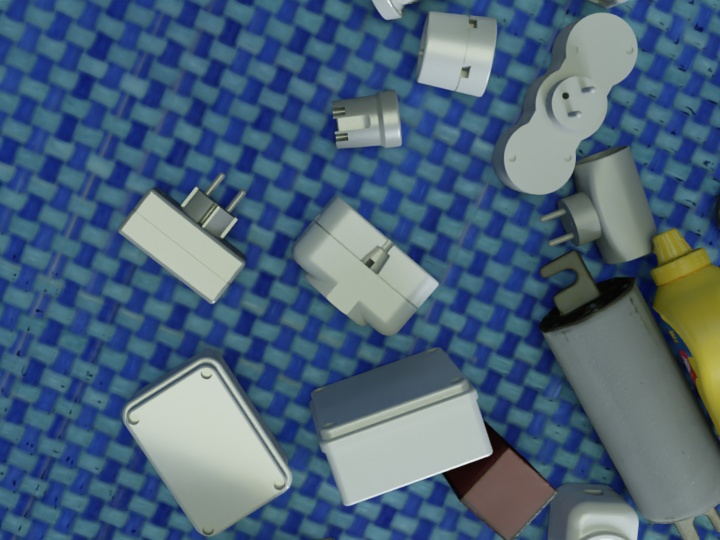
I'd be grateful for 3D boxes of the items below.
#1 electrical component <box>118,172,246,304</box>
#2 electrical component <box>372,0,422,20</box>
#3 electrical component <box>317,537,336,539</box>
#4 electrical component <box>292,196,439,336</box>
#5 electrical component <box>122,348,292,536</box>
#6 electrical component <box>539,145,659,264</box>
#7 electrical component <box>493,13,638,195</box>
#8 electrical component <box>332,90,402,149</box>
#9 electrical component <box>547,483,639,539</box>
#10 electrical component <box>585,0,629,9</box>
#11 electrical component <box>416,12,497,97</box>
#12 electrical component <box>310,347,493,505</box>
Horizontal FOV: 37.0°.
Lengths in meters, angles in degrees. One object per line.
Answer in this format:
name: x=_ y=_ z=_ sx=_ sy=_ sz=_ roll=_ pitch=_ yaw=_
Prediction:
electrical component: x=-0.112 y=-0.033 z=0.754 sx=0.083 sy=0.047 sz=0.075 roll=39 pitch=91 yaw=-8
electrical component: x=0.033 y=-0.208 z=0.740 sx=0.057 sy=0.078 sz=0.058 roll=-21 pitch=98 yaw=16
electrical component: x=-0.062 y=0.237 z=0.758 sx=0.109 sy=0.109 sz=0.056 roll=-8 pitch=94 yaw=-5
electrical component: x=0.000 y=0.000 z=0.766 sx=0.095 sy=0.053 sz=0.059 roll=40 pitch=91 yaw=-8
electrical component: x=-0.108 y=0.122 z=0.767 sx=0.078 sy=0.057 sz=0.113 roll=-32 pitch=98 yaw=-1
electrical component: x=0.170 y=-0.041 z=0.783 sx=0.079 sy=0.043 sz=0.077 roll=-21 pitch=98 yaw=-3
electrical component: x=0.148 y=-0.116 z=0.757 sx=0.052 sy=0.073 sz=0.138 roll=29 pitch=93 yaw=-8
electrical component: x=0.005 y=-0.105 z=0.763 sx=0.046 sy=0.040 sz=0.040 roll=-6 pitch=97 yaw=1
electrical component: x=0.173 y=0.214 z=0.803 sx=0.054 sy=0.059 sz=0.095 roll=4 pitch=96 yaw=-6
electrical component: x=0.177 y=-0.231 z=0.752 sx=0.047 sy=0.065 sz=0.076 roll=19 pitch=94 yaw=-7
electrical component: x=0.067 y=-0.153 z=0.756 sx=0.047 sy=0.055 sz=0.055 roll=9 pitch=95 yaw=-3
electrical component: x=0.025 y=0.106 z=0.752 sx=0.109 sy=0.108 sz=0.056 roll=-19 pitch=100 yaw=-3
